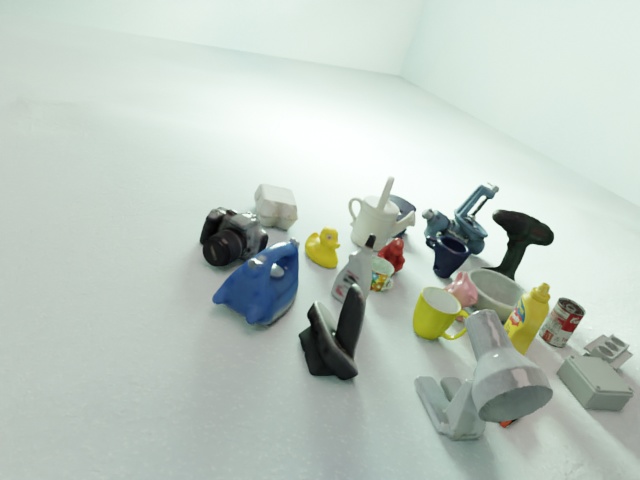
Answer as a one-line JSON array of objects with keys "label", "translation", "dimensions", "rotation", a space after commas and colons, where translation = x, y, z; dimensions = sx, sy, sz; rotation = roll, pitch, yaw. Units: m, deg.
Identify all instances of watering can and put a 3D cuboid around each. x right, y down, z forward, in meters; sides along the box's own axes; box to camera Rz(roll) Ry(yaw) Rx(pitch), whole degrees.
[{"label": "watering can", "translation": [0.162, -0.074, 1.484], "dimensions": [0.173, 0.194, 0.101], "rotation": [13, 28, -13]}]

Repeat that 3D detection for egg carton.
[{"label": "egg carton", "translation": [-0.115, -0.088, 1.461], "dimensions": [0.107, 0.069, 0.150], "rotation": [10, 29, -19]}]

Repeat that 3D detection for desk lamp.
[{"label": "desk lamp", "translation": [0.267, 0.237, 0.958], "dimensions": [0.118, 0.213, 0.202], "rotation": [8, 29, -22]}]

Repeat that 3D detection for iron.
[{"label": "iron", "translation": [-0.093, 0.059, 1.125], "dimensions": [0.118, 0.141, 0.259], "rotation": [28, 28, 15]}]

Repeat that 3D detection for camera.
[{"label": "camera", "translation": [-0.198, -0.008, 1.224], "dimensions": [0.143, 0.101, 0.137], "rotation": [28, 28, 16]}]

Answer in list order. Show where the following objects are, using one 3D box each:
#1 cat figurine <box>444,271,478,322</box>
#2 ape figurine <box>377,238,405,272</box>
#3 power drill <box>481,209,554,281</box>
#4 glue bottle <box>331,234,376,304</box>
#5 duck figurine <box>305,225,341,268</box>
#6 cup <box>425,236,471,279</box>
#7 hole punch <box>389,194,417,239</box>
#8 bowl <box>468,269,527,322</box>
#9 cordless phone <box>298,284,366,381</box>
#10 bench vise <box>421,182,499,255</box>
[{"label": "cat figurine", "translation": [0.321, 0.120, 1.316], "dimensions": [0.067, 0.118, 0.128], "rotation": [19, 27, -2]}, {"label": "ape figurine", "translation": [0.176, 0.037, 1.401], "dimensions": [0.078, 0.092, 0.076], "rotation": [14, 28, -12]}, {"label": "power drill", "translation": [0.512, 0.019, 1.531], "dimensions": [0.230, 0.208, 0.075], "rotation": [3, 31, -29]}, {"label": "glue bottle", "translation": [0.082, 0.061, 1.204], "dimensions": [0.078, 0.173, 0.037], "rotation": [32, 30, 23]}, {"label": "duck figurine", "translation": [0.012, 0.005, 1.357], "dimensions": [0.078, 0.086, 0.104], "rotation": [-2, 34, -36]}, {"label": "cup", "translation": [0.316, 0.046, 1.475], "dimensions": [0.117, 0.095, 0.092], "rotation": [22, 27, 4]}, {"label": "hole punch", "translation": [0.208, -0.068, 1.616], "dimensions": [0.108, 0.091, 0.101], "rotation": [28, 28, 15]}, {"label": "bowl", "translation": [0.418, 0.145, 1.384], "dimensions": [0.167, 0.075, 0.167], "rotation": [16, 27, -8]}, {"label": "cordless phone", "translation": [0.036, 0.140, 1.015], "dimensions": [0.094, 0.185, 0.147], "rotation": [6, 30, -25]}, {"label": "bench vise", "translation": [0.399, -0.064, 1.596], "dimensions": [0.208, 0.220, 0.121], "rotation": [5, 31, -27]}]
